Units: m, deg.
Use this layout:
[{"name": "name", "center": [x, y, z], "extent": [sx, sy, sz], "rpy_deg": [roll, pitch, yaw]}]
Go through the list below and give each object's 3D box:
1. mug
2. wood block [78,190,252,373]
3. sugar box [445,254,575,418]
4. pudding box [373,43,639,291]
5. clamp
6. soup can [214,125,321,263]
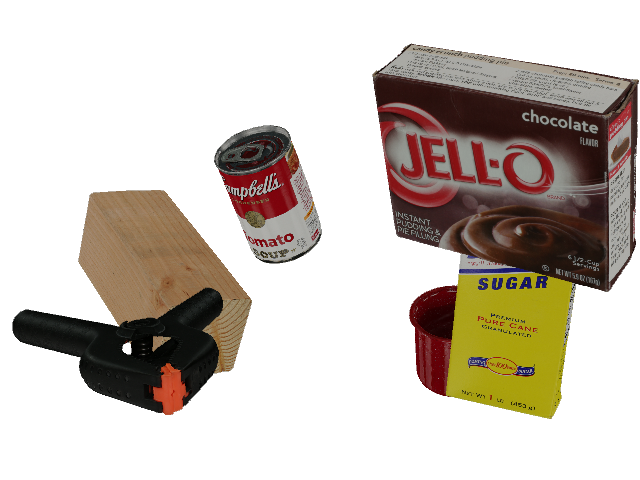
[{"name": "mug", "center": [0.145, 0.100, 1.100], "extent": [0.093, 0.081, 0.117], "rpy_deg": [16, 39, 29]}, {"name": "wood block", "center": [-0.163, 0.039, 1.083], "extent": [0.090, 0.091, 0.206], "rpy_deg": [-4, 35, -35]}, {"name": "sugar box", "center": [0.158, 0.051, 0.867], "extent": [0.093, 0.176, 0.048], "rpy_deg": [10, 23, 19]}, {"name": "pudding box", "center": [0.083, -0.034, 0.476], "extent": [0.114, 0.090, 0.039], "rpy_deg": [14, 44, 31]}, {"name": "clamp", "center": [-0.120, 0.073, 0.767], "extent": [0.164, 0.036, 0.210], "rpy_deg": [-9, 15, -25]}, {"name": "soup can", "center": [-0.044, -0.039, 0.925], "extent": [0.068, 0.102, 0.068], "rpy_deg": [-13, 36, 9]}]
